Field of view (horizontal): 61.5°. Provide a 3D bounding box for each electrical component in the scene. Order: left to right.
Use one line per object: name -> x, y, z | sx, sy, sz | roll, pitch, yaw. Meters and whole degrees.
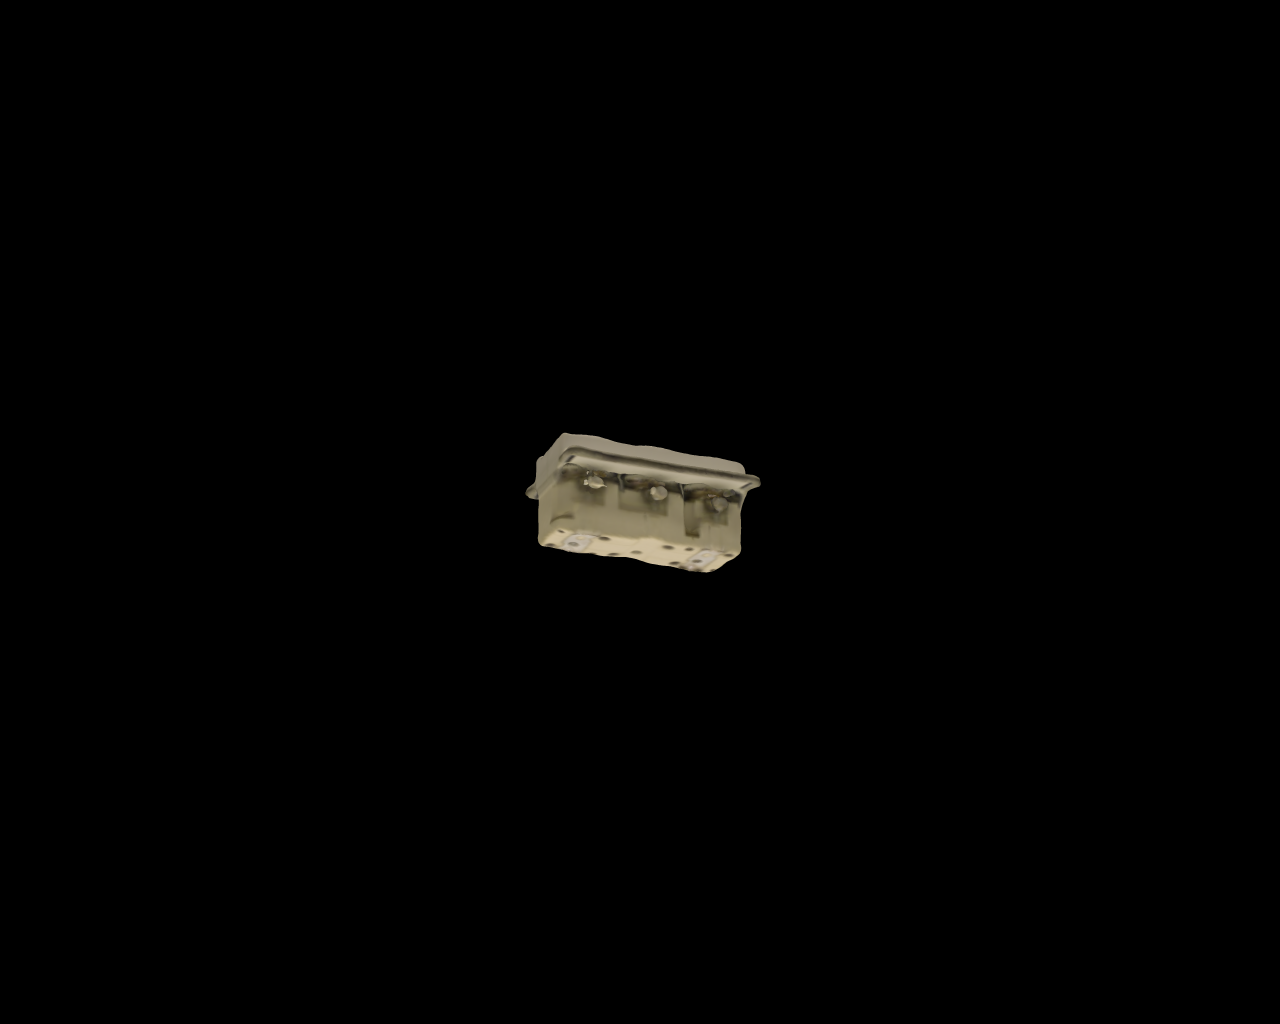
electrical component -> 0.001, -0.003, 0.650 | 0.121, 0.063, 0.078 | 9, -23, -22
